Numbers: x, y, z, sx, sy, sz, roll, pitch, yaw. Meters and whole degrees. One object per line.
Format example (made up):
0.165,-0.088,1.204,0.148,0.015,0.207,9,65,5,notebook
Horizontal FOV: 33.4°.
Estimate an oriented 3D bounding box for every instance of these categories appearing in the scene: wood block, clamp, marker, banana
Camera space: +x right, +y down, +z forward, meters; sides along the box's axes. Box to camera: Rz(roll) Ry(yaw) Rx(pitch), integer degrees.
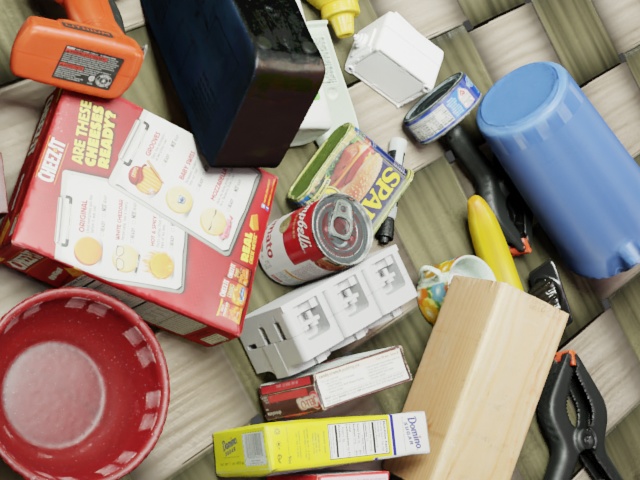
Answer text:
0.150,0.148,1.041,0.090,0.091,0.206,25,82,-26,wood block
0.277,0.228,1.176,0.164,0.036,0.210,-4,78,-35,clamp
0.075,-0.052,1.127,0.020,0.020,0.121,22,65,-28,marker
0.202,0.047,1.162,0.037,0.069,0.198,-18,81,0,banana
0.194,-0.064,1.201,0.120,0.039,0.171,-7,80,-38,clamp

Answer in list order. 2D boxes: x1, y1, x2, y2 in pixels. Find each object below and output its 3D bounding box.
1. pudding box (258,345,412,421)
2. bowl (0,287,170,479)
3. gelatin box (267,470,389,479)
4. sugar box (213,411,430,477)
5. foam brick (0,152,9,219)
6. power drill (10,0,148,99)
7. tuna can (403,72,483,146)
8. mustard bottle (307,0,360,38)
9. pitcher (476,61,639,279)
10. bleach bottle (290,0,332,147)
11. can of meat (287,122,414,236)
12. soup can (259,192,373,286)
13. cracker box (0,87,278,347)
0.014,0.133,0.984,0.113,0.090,0.039,-15,87,-39,pudding box
-0.204,0.121,0.859,0.161,0.055,0.162,10,71,-32,bowl
0.007,0.224,0.960,0.089,0.073,0.030,6,77,-40,gelatin box
0.003,0.183,0.963,0.175,0.094,0.048,-1,79,-36,sugar box
-0.294,-0.038,0.846,0.078,0.051,0.053,-3,79,-36,foam brick
-0.228,-0.209,0.895,0.184,0.057,0.188,9,45,-31,power drill
0.131,-0.142,1.152,0.033,0.086,0.086,49,55,-11,tuna can
0.007,-0.306,1.129,0.096,0.058,0.191,-6,80,-41,mustard bottle
0.272,-0.083,1.178,0.242,0.149,0.145,47,61,-33,pitcher
-0.063,-0.218,1.054,0.102,0.068,0.251,-7,78,-36,bleach bottle
0.029,-0.054,1.060,0.084,0.057,0.102,38,81,-17,can of meat
-0.007,0.001,1.003,0.068,0.102,0.068,10,71,-32,soup can
-0.154,-0.020,0.926,0.213,0.072,0.164,25,61,-26,cracker box
